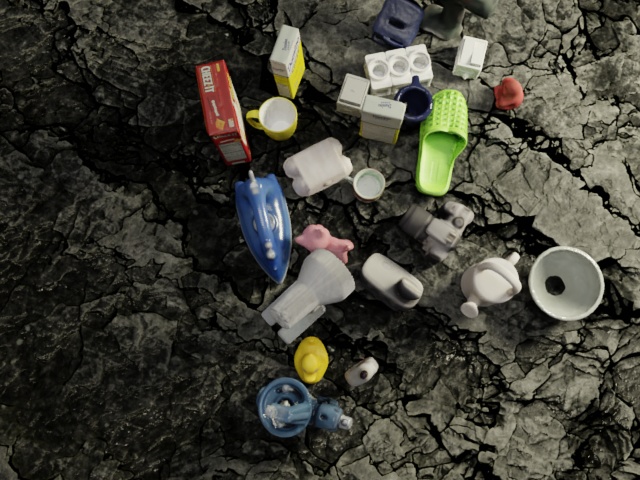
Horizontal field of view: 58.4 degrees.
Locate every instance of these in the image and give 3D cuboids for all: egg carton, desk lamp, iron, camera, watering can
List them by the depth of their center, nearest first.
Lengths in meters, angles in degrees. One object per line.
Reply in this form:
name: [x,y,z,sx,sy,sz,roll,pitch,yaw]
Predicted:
desk lamp: [-0.030,0.126,1.230,0.203,0.213,0.118,-43,82,-6]
watering can: [0.374,0.096,1.242,0.101,0.194,0.173,20,81,4]
iron: [-0.123,-0.031,1.294,0.118,0.141,0.258,-15,80,-2]
camera: [0.260,-0.037,1.313,0.136,0.101,0.143,33,82,6]
egg carton: [-0.004,-0.171,1.353,0.150,0.069,0.107,-28,81,-4]

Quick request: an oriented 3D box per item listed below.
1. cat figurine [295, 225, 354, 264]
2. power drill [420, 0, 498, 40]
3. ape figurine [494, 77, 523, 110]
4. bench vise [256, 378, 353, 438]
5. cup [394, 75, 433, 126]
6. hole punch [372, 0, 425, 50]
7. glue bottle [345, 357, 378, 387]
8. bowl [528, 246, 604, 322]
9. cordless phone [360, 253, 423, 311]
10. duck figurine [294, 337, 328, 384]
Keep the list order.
cat figurine: [0.012,0.005,1.299,0.127,0.118,0.067,19,81,4]
power drill: [0.296,-0.570,1.349,0.229,0.208,0.076,27,82,5]
ape figurine: [0.454,-0.354,1.370,0.076,0.092,0.078,35,82,6]
bench vise: [-0.037,0.347,1.189,0.207,0.220,0.121,-4,80,0]
cup: [0.218,-0.323,1.365,0.091,0.095,0.118,5,80,2]
hole punch: [0.191,-0.526,1.402,0.108,0.091,0.101,28,82,5]
glue bottle: [0.091,0.283,1.222,0.078,0.173,0.037,-36,81,-5]
bowl: [0.546,0.102,1.300,0.167,0.075,0.167,0,80,1]
cordless phone: [0.160,0.087,1.249,0.147,0.185,0.094,34,82,6]
duck figurine: [-0.020,0.268,1.270,0.077,0.086,0.104,2,80,1]
